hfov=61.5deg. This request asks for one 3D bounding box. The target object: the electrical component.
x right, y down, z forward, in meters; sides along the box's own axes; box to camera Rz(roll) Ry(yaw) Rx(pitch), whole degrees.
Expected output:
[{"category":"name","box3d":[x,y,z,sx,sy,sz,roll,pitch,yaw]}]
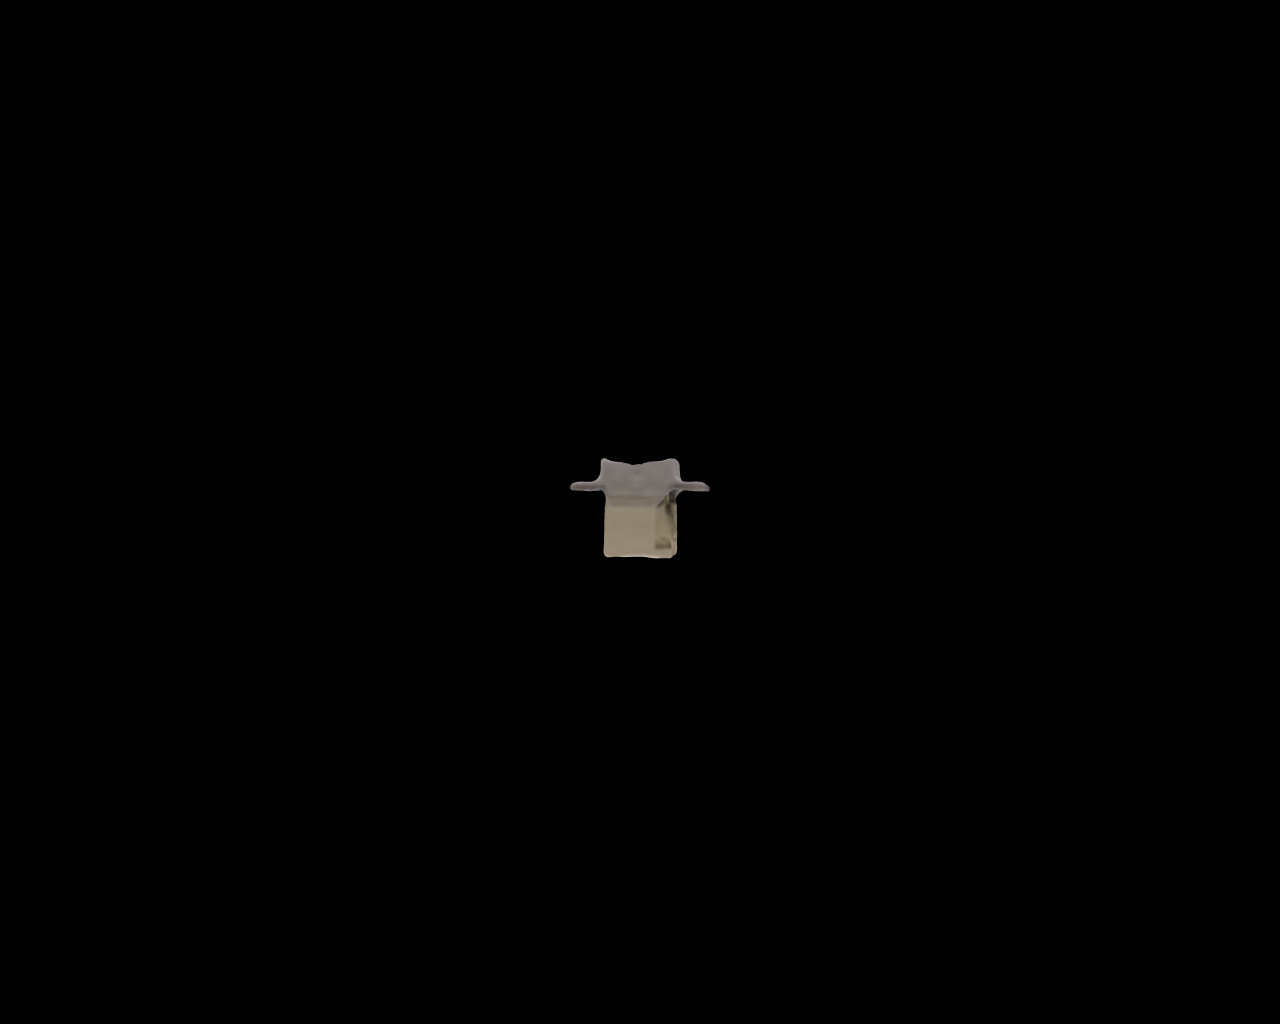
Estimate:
[{"category":"electrical component","box3d":[0.001,-0.003,0.650,0.081,0.063,0.042,0,0,9]}]
